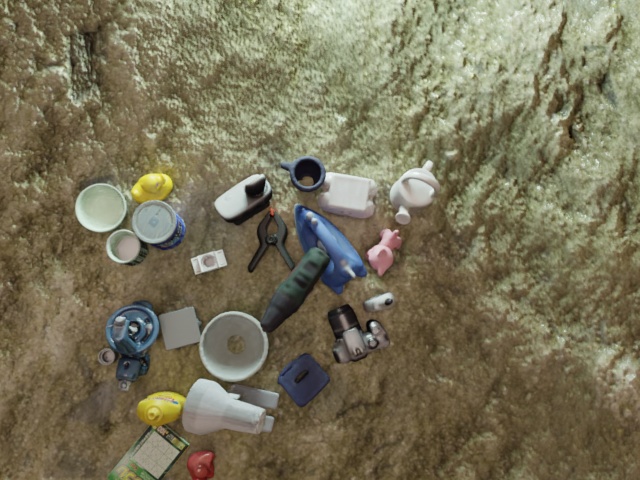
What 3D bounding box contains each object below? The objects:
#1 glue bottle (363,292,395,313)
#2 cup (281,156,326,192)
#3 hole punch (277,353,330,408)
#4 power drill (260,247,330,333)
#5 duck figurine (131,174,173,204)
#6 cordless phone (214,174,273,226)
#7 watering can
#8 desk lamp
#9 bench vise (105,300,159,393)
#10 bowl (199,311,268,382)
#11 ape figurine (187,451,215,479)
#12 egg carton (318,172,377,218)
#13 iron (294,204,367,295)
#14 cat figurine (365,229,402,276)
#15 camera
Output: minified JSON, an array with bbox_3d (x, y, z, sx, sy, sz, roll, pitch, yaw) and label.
[{"bbox_3d":[0.154,0.154,1.404,0.078,0.173,0.037,-20,84,-7],"label":"glue bottle"},{"bbox_3d":[-0.046,-0.165,1.468,0.118,0.095,0.092,20,82,-2],"label":"cup"},{"bbox_3d":[-0.042,0.343,1.405,0.109,0.091,0.101,-43,88,-8],"label":"hole punch"},{"bbox_3d":[-0.063,0.125,1.372,0.075,0.208,0.230,36,81,1],"label":"power drill"},{"bbox_3d":[-0.427,-0.135,1.437,0.104,0.086,0.077,-26,85,-7],"label":"duck figurine"},{"bbox_3d":[-0.189,-0.111,1.403,0.148,0.185,0.094,-38,87,-8],"label":"cordless phone"},{"bbox_3d":[0.242,-0.121,1.436,0.101,0.194,0.173,6,82,-3],"label":"watering can"},{"bbox_3d":[-0.200,0.392,1.324,0.203,0.213,0.118,12,82,-3],"label":"desk lamp"},{"bbox_3d":[-0.431,0.243,1.321,0.121,0.219,0.207,-11,84,-6],"label":"bench vise"},{"bbox_3d":[-0.209,0.261,1.410,0.167,0.074,0.167,1,83,-5],"label":"bowl"},{"bbox_3d":[-0.281,0.542,1.360,0.076,0.092,0.078,36,81,1],"label":"ape figurine"},{"bbox_3d":[0.071,-0.115,1.484,0.150,0.069,0.107,8,82,-4],"label":"egg carton"},{"bbox_3d":[0.013,0.005,1.427,0.119,0.141,0.258,-35,87,-8],"label":"iron"},{"bbox_3d":[0.163,0.028,1.449,0.067,0.117,0.128,34,81,1],"label":"cat figurine"},{"bbox_3d":[0.087,0.226,1.426,0.143,0.100,0.137,-22,85,-7],"label":"camera"}]
